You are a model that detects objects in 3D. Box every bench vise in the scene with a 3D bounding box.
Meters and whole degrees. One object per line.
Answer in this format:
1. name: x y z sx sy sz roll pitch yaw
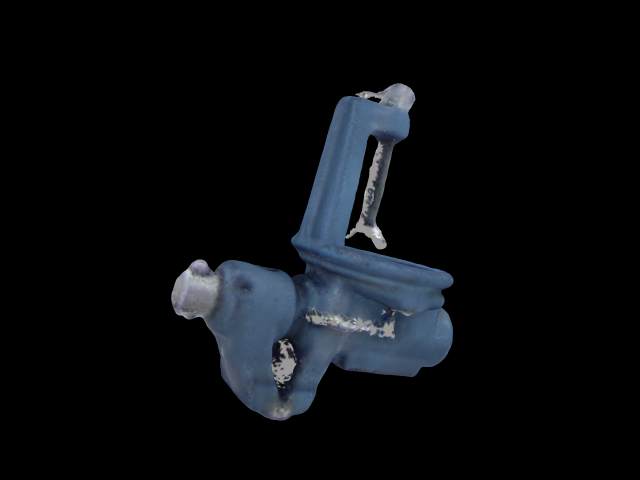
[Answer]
1. bench vise: 0.012 0.003 0.392 0.121 0.220 0.208 9 14 43
